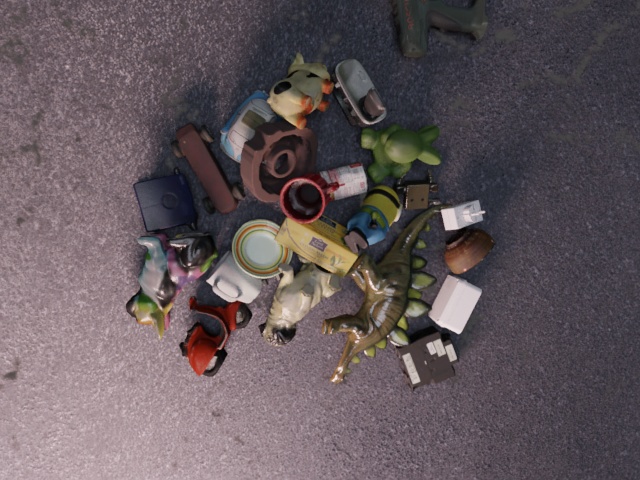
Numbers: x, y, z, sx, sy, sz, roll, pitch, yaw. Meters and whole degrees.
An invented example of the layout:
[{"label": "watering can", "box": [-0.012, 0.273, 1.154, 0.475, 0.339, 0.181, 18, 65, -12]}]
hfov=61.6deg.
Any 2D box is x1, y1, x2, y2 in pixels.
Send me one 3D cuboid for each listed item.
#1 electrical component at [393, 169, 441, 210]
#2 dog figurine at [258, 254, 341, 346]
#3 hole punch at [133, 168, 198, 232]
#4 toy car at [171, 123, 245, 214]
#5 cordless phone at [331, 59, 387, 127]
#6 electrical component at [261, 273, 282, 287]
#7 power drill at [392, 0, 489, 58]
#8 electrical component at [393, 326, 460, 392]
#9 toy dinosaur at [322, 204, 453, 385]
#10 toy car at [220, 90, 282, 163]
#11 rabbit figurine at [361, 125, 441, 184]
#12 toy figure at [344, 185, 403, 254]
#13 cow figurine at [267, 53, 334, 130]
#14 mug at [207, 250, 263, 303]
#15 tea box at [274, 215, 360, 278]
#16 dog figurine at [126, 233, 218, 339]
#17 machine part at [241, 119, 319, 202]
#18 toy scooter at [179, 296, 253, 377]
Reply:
[{"label": "electrical component", "box": [0.215, -0.110, 1.192, 0.102, 0.045, 0.078, -9, 123, -1]}, {"label": "dog figurine", "box": [-0.041, 0.135, 1.177, 0.172, 0.121, 0.190, -9, 135, -37]}, {"label": "hole punch", "box": [-0.326, -0.078, 1.129, 0.116, 0.092, 0.142, -16, 92, -7]}, {"label": "toy car", "box": [-0.239, -0.151, 1.146, 0.089, 0.053, 0.202, -27, 100, 9]}, {"label": "cordless phone", "box": [0.083, -0.306, 1.096, 0.089, 0.184, 0.146, -29, 96, 2]}, {"label": "electrical component", "box": [-0.119, 0.051, 1.185, 0.063, 0.021, 0.094, -21, 95, -3]}, {"label": "power drill", "box": [0.256, -0.510, 1.148, 0.207, 0.086, 0.231, 0, 95, -8]}, {"label": "electrical component", "box": [0.245, 0.263, 1.212, 0.134, 0.058, 0.114, -20, 97, -3]}, {"label": "toy dinosaur", "box": [0.145, 0.106, 1.174, 0.198, 0.105, 0.471, 26, 87, -13]}, {"label": "toy car", "box": [-0.138, -0.235, 1.125, 0.109, 0.103, 0.161, 33, 93, -7]}, {"label": "rabbit figurine", "box": [0.172, -0.182, 1.117, 0.159, 0.170, 0.121, -5, 95, -3]}, {"label": "toy figure", "box": [0.113, -0.048, 1.130, 0.180, 0.082, 0.089, -43, 122, -43]}, {"label": "cow figurine", "box": [-0.040, -0.311, 1.100, 0.127, 0.195, 0.085, 29, 134, 10]}, {"label": "mug", "box": [-0.178, 0.090, 1.144, 0.107, 0.110, 0.081, 36, 117, -14]}, {"label": "tea box", "box": [-0.002, -0.003, 1.145, 0.169, 0.098, 0.068, 27, 118, -7]}, {"label": "dog figurine", "box": [-0.311, 0.094, 1.134, 0.192, 0.108, 0.219, 0, 98, -7]}, {"label": "machine part", "box": [-0.084, -0.164, 1.108, 0.056, 0.179, 0.179, 38, 91, 38]}, {"label": "toy scooter", "box": [-0.244, 0.195, 1.160, 0.135, 0.075, 0.184, 32, 88, -6]}]
